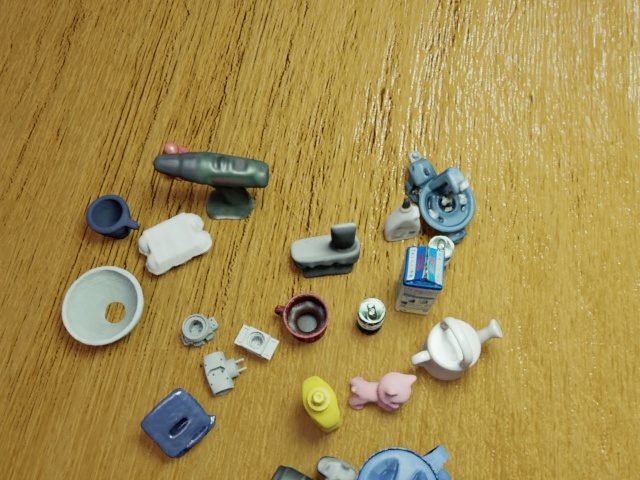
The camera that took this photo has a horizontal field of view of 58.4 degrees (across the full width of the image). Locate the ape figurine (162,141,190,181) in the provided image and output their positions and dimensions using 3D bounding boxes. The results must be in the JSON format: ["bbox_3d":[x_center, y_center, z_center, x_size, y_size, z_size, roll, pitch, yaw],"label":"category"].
[{"bbox_3d":[-0.336,-0.192,1.319,0.078,0.092,0.076,-33,70,-11],"label":"ape figurine"}]

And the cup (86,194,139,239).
[{"bbox_3d":[-0.440,-0.037,1.259,0.117,0.095,0.092,20,70,10],"label":"cup"}]

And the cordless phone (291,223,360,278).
[{"bbox_3d":[0.011,0.004,1.179,0.147,0.185,0.094,-11,68,-2],"label":"cordless phone"}]

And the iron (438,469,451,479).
[{"bbox_3d":[0.219,0.537,0.982,0.118,0.141,0.258,18,70,9],"label":"iron"}]

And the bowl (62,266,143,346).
[{"bbox_3d":[-0.442,0.144,1.197,0.167,0.075,0.167,-1,68,2],"label":"bowl"}]

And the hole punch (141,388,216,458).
[{"bbox_3d":[-0.269,0.352,1.099,0.109,0.091,0.101,-43,73,-14],"label":"hole punch"}]

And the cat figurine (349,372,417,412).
[{"bbox_3d":[0.119,0.289,1.097,0.127,0.118,0.067,0,68,2],"label":"cat figurine"}]

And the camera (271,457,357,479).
[{"bbox_3d":[-0.020,0.455,1.044,0.136,0.101,0.143,25,71,11],"label":"camera"}]

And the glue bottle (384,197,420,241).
[{"bbox_3d":[0.176,-0.047,1.201,0.078,0.173,0.037,-8,68,-1],"label":"glue bottle"}]

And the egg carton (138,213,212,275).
[{"bbox_3d":[-0.316,0.007,1.251,0.150,0.069,0.107,-28,70,-9],"label":"egg carton"}]

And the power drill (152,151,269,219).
[{"bbox_3d":[-0.218,-0.119,1.223,0.229,0.208,0.075,-1,68,2],"label":"power drill"}]

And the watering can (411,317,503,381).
[{"bbox_3d":[0.258,0.198,1.089,0.173,0.194,0.100,-40,72,-13],"label":"watering can"}]

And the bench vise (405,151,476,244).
[{"bbox_3d":[0.241,-0.106,1.198,0.207,0.220,0.121,42,75,17],"label":"bench vise"}]
